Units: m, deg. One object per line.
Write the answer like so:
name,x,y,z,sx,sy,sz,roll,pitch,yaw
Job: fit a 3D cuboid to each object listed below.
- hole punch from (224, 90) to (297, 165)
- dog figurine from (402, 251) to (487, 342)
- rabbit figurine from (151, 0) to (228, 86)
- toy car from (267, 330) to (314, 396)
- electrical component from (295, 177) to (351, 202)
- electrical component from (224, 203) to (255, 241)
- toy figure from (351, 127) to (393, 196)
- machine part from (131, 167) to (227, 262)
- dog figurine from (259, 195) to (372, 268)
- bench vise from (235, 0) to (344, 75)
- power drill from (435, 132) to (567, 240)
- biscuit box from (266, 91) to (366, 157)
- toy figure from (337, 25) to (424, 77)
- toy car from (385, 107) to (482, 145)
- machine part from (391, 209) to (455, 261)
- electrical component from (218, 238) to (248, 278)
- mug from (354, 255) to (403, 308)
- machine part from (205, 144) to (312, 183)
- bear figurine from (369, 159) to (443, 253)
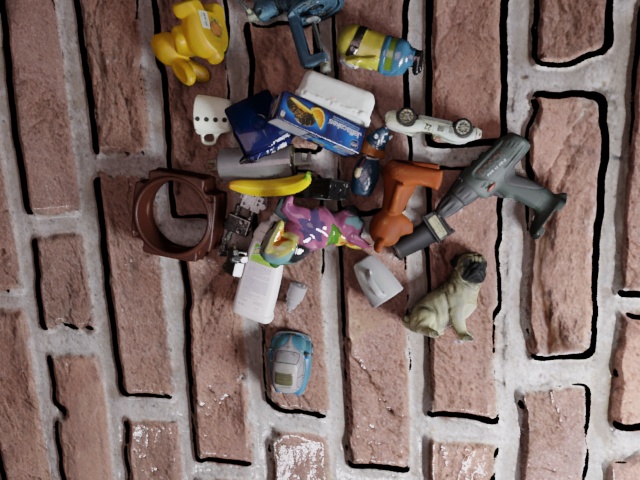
hole punch,-0.130,-0.241,1.139,0.142,0.092,0.116,-27,63,-9
dog figurine,0.273,0.116,1.182,0.172,0.121,0.190,5,88,5
rabbit figurine,-0.286,-0.420,1.166,0.173,0.122,0.162,-7,110,25
toy car,-0.077,0.300,1.265,0.109,0.103,0.161,7,100,9
electrical component,0.000,-0.112,1.180,0.119,0.075,0.047,10,94,44
electrical component,-0.188,-0.036,1.257,0.063,0.021,0.094,23,104,4
toy figure,0.108,-0.171,1.159,0.058,0.064,0.154,20,105,14
machine part,-0.327,-0.059,1.244,0.201,0.087,0.201,11,101,8
dog figurine,-0.002,-0.004,1.168,0.219,0.108,0.191,23,79,-10
bench vise,-0.042,-0.450,1.099,0.224,0.129,0.240,-16,90,9
power drill,0.388,-0.090,1.126,0.207,0.086,0.232,37,102,8
biscuit box,-0.005,-0.237,1.117,0.202,0.059,0.062,19,83,-26
toy figure,0.123,-0.387,1.106,0.180,0.082,0.089,12,92,12
toy car,0.235,-0.235,1.119,0.202,0.073,0.056,13,100,7
machine part,0.221,-0.006,1.187,0.139,0.039,0.084,-37,102,12
electrical component,-0.203,0.043,1.240,0.045,0.102,0.078,14,98,-33
mug,0.119,0.088,1.192,0.081,0.109,0.107,-37,81,18
machine part,-0.139,-0.169,1.194,0.243,0.079,0.079,-2,101,9
bear figurine,0.177,-0.068,1.140,0.132,0.120,0.195,8,104,5
